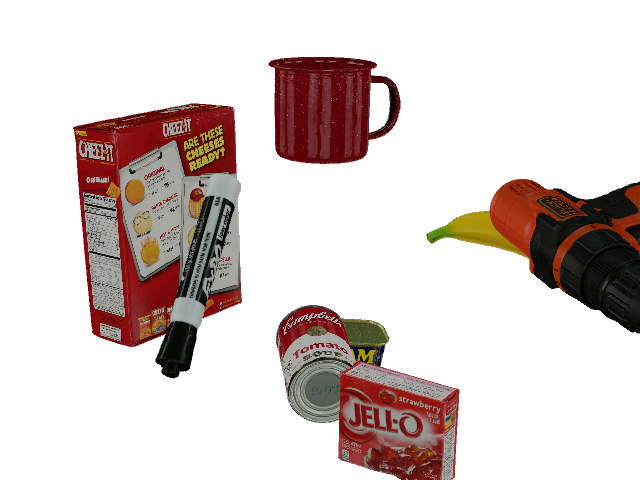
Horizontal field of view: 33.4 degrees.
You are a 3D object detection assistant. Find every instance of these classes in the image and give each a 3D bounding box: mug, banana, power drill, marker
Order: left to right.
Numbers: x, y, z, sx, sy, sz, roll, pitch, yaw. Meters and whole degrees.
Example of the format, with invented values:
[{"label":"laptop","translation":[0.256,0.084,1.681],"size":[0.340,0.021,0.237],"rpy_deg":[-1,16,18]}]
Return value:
[{"label":"marker","translation":[-0.067,0.019,0.591],"size":[0.020,0.121,0.020],"rpy_deg":[11,-26,5]},{"label":"mug","translation":[0.013,-0.114,0.926],"size":[0.117,0.081,0.093],"rpy_deg":[-4,17,-17]},{"label":"banana","translation":[0.203,0.013,1.021],"size":[0.198,0.069,0.037],"rpy_deg":[22,-27,27]},{"label":"power drill","translation":[0.235,-0.006,0.732],"size":[0.187,0.057,0.185],"rpy_deg":[-11,29,-18]}]

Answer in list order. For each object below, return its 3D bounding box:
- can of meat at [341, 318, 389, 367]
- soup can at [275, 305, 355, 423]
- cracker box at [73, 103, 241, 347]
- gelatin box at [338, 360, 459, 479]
[{"label":"can of meat","translation":[0.022,0.142,1.263],"size":[0.102,0.084,0.057],"rpy_deg":[4,24,-14]},{"label":"soup can","translation":[-0.003,0.112,0.976],"size":[0.068,0.068,0.102],"rpy_deg":[0,24,-8]},{"label":"cracker box","translation":[-0.159,-0.020,1.073],"size":[0.072,0.214,0.163],"rpy_deg":[10,19,36]},{"label":"gelatin box","translation":[0.056,0.136,0.785],"size":[0.089,0.073,0.030],"rpy_deg":[12,22,31]}]
